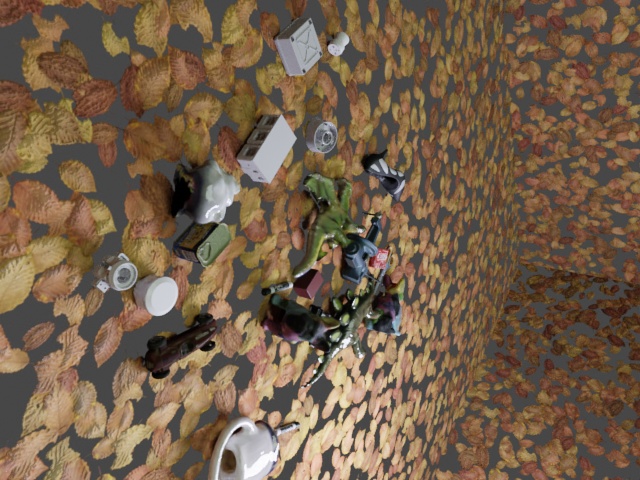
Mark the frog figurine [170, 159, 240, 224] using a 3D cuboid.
[{"bbox_3d":[-0.230,-0.104,1.116,0.160,0.122,0.138,-2,81,-44],"label":"frog figurine"}]

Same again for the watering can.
[{"bbox_3d":[-0.209,0.615,1.332,0.225,0.104,0.346,-2,99,-56],"label":"watering can"}]

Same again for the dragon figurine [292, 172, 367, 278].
[{"bbox_3d":[0.005,-0.075,1.497,0.416,0.121,0.241,-34,103,-53],"label":"dragon figurine"}]
